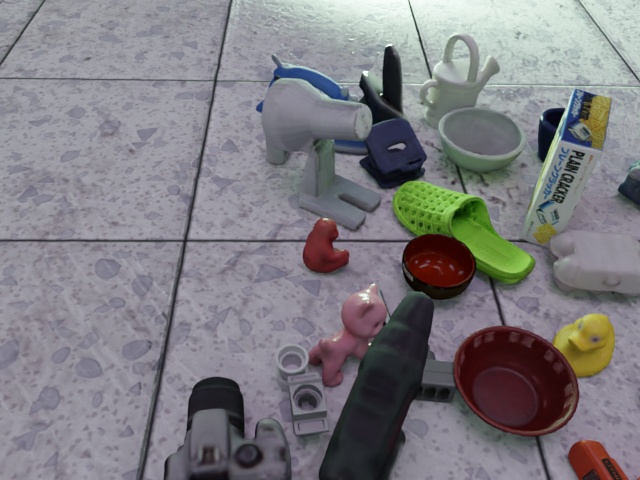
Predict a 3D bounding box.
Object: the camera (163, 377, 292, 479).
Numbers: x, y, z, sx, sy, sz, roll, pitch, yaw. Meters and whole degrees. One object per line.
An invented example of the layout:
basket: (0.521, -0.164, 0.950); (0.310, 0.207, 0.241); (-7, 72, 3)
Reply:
camera: (-0.109, 0.230, 0.683); (0.143, 0.101, 0.136); (-4, 47, -6)

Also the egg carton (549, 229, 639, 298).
egg carton: (0.442, 0.039, 0.910); (0.150, 0.069, 0.107); (4, 47, 1)

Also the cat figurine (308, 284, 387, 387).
cat figurine: (0.043, 0.121, 0.782); (0.128, 0.118, 0.067); (-32, 55, -28)

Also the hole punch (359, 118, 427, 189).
hole punch: (0.140, -0.164, 1.072); (0.109, 0.091, 0.101); (-22, 51, -21)

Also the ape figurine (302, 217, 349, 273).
ape figurine: (0.008, 0.003, 0.908); (0.076, 0.092, 0.077); (-15, 49, -16)

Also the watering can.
watering can: (0.282, -0.329, 1.162); (0.100, 0.194, 0.173); (35, 55, 27)

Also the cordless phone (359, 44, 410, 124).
cordless phone: (0.133, -0.322, 1.155); (0.094, 0.185, 0.147); (-12, 48, -13)

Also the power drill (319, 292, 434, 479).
power drill: (0.066, 0.196, 0.649); (0.075, 0.208, 0.230); (19, 49, 15)

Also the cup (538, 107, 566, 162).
cup: (0.474, -0.197, 1.116); (0.118, 0.095, 0.091); (-9, 48, -11)

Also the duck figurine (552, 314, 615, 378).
duck figurine: (0.379, 0.136, 0.804); (0.105, 0.086, 0.077); (-25, 53, -23)

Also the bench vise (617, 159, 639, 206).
bench vise: (0.637, -0.164, 1.006); (0.121, 0.220, 0.208); (29, 52, 23)

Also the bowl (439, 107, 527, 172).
bowl: (0.307, -0.182, 1.108); (0.167, 0.075, 0.167); (1, 47, -1)

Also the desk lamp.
desk lamp: (0.008, -0.156, 0.974); (0.202, 0.214, 0.118); (25, 51, 20)

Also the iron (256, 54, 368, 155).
iron: (0.002, -0.270, 1.131); (0.257, 0.141, 0.119); (24, 50, 19)

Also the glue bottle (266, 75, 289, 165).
glue bottle: (-0.076, -0.229, 1.066); (0.037, 0.173, 0.078); (12, 47, 9)
